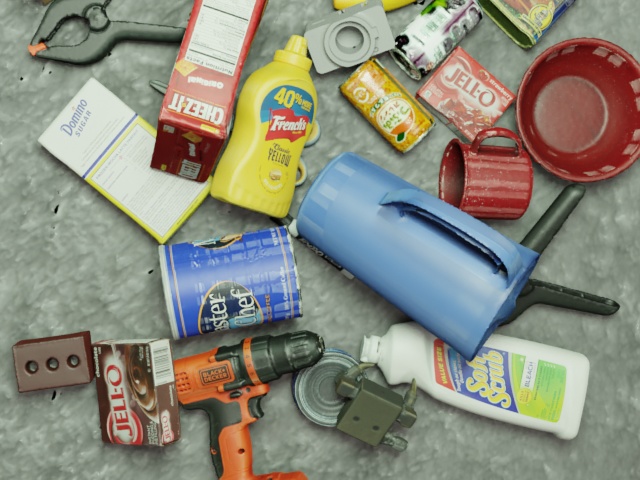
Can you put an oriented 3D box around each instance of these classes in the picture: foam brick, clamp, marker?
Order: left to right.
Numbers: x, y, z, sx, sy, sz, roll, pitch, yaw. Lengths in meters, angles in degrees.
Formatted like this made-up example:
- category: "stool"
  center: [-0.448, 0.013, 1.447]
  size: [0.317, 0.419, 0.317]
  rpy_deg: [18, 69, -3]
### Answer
- category: "foam brick"
  center: [-0.286, 0.131, 1.152]
  size: [0.078, 0.051, 0.053]
  rpy_deg: [-8, 92, -6]
- category: "clamp"
  center: [-0.230, -0.234, 1.157]
  size: [0.171, 0.039, 0.120]
  rpy_deg: [-35, 91, 2]
- category: "marker"
  center: [-0.008, 0.001, 1.195]
  size: [0.121, 0.020, 0.020]
  rpy_deg: [36, 87, -6]
- category: "clamp"
  center: [0.225, 0.032, 1.199]
  size: [0.210, 0.036, 0.164]
  rpy_deg: [-14, 108, 0]

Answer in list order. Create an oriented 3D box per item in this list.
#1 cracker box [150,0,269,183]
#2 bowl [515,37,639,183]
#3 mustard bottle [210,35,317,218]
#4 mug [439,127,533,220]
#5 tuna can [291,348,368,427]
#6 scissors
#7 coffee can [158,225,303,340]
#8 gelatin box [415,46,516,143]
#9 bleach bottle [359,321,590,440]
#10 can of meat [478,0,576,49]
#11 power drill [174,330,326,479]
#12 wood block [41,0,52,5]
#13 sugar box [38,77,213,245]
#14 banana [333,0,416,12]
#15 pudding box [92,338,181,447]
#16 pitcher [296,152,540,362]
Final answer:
- category: "cracker box"
  center: [-0.107, -0.183, 1.085]
  size: [0.072, 0.164, 0.213]
  rpy_deg: [17, 75, -8]
- category: "bowl"
  center: [0.291, -0.144, 1.205]
  size: [0.162, 0.055, 0.162]
  rpy_deg: [0, 91, -6]
- category: "mustard bottle"
  center: [-0.049, -0.125, 1.138]
  size: [0.096, 0.058, 0.191]
  rpy_deg: [17, 90, -46]
- category: "mug"
  center: [0.186, -0.073, 1.173]
  size: [0.081, 0.093, 0.117]
  rpy_deg: [3, 127, -11]
- category: "tuna can"
  center: [0.011, 0.165, 1.193]
  size: [0.086, 0.034, 0.086]
  rpy_deg: [0, 91, -6]
- category: "scissors"
  center: [-0.083, -0.142, 1.185]
  size: [0.201, 0.016, 0.096]
  rpy_deg: [42, 85, -6]
- category: "coffee can"
  center: [-0.096, 0.045, 1.144]
  size: [0.140, 0.103, 0.103]
  rpy_deg: [-10, 92, -6]
- category: "gelatin box"
  center: [0.164, -0.162, 1.204]
  size: [0.089, 0.030, 0.073]
  rpy_deg: [41, 87, -6]
- category: "bleach bottle"
  center: [0.168, 0.152, 1.196]
  size: [0.250, 0.068, 0.102]
  rpy_deg: [11, 90, -4]
- category: "can of meat"
  center: [0.230, -0.278, 1.196]
  size: [0.102, 0.057, 0.084]
  rpy_deg: [43, 89, -5]
- category: "power drill"
  center: [-0.065, 0.199, 1.157]
  size: [0.184, 0.057, 0.187]
  rpy_deg: [-15, 91, 14]
- category: "wood block"
  center: [-0.242, -0.352, 1.127]
  size: [0.206, 0.091, 0.090]
  rpy_deg: [-38, 95, -4]
- category: "sugar box"
  center: [-0.207, -0.084, 1.159]
  size: [0.176, 0.048, 0.093]
  rpy_deg: [40, 86, -2]
- category: "banana"
  center: [0.107, -0.305, 1.194]
  size: [0.197, 0.037, 0.070]
  rpy_deg: [-41, 77, -5]
- category: "pudding box"
  center: [-0.197, 0.163, 1.146]
  size: [0.090, 0.039, 0.113]
  rpy_deg: [-5, 90, 35]
- category: "pitcher"
  center: [0.100, 0.005, 1.118]
  size: [0.243, 0.144, 0.149]
  rpy_deg: [33, 111, 13]
